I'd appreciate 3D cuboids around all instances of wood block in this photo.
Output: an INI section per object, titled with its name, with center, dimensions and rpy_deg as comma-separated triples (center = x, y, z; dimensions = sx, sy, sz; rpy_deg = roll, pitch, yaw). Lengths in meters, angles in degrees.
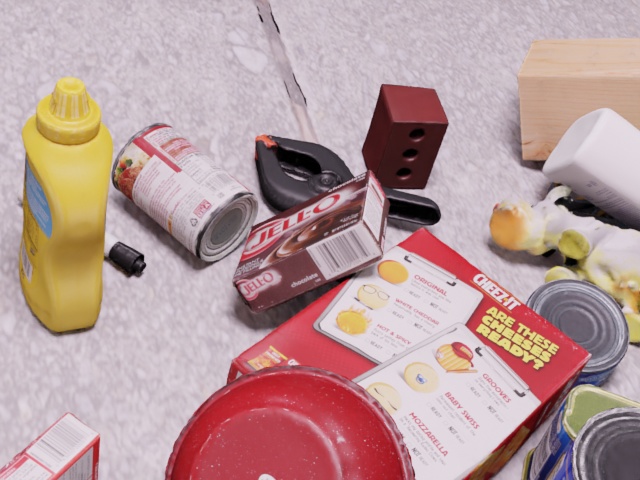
[wood block]
center = 0.294, -0.129, 0.978
dimensions = 0.206, 0.091, 0.090
rpy_deg = 3, 33, 22

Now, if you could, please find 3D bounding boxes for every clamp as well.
[clamp]
center = 0.016, -0.039, 0.904
dimensions = 0.120, 0.039, 0.172
rpy_deg = -23, 56, -33

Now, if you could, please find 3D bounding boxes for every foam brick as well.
[foam brick]
center = 0.074, -0.091, 0.945
dimensions = 0.053, 0.078, 0.051
rpy_deg = 1, 44, -15

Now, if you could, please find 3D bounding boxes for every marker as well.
[marker]
center = -0.185, -0.008, 0.832
dimensions = 0.121, 0.020, 0.020
rpy_deg = 31, 46, 15

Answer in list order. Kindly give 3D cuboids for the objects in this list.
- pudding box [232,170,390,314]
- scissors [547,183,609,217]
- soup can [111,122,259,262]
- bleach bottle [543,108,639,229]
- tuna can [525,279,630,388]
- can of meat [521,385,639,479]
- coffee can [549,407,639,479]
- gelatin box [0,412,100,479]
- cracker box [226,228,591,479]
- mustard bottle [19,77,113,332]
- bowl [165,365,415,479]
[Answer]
[pudding box]
center = -0.005, 0.001, 0.802
dimensions = 0.114, 0.039, 0.090
rpy_deg = -23, 24, 18
[scissors]
center = 0.309, -0.037, 1.000
dimensions = 0.201, 0.016, 0.096
rpy_deg = -4, 49, -19
[soup can]
center = -0.107, -0.038, 0.848
dimensions = 0.102, 0.069, 0.068
rpy_deg = 39, 48, 22
[bleach bottle]
center = 0.319, -0.014, 0.922
dimensions = 0.251, 0.102, 0.068
rpy_deg = 35, 86, -3
[tuna can]
center = 0.196, 0.073, 0.835
dimensions = 0.086, 0.034, 0.086
rpy_deg = 4, 56, -7
[can of meat]
center = 0.200, 0.154, 0.730
dimensions = 0.102, 0.084, 0.057
rpy_deg = 20, 44, 4
[coffee can]
center = 0.178, 0.184, 0.653
dimensions = 0.102, 0.140, 0.103
rpy_deg = 8, 44, -8
[gelatin box]
center = -0.171, 0.156, 0.633
dimensions = 0.030, 0.073, 0.089
rpy_deg = 31, 47, 18
[cracker box]
center = 0.062, 0.103, 0.753
dimensions = 0.164, 0.072, 0.213
rpy_deg = 39, 48, 21
[mustard bottle]
center = -0.175, -0.031, 0.732
dimensions = 0.058, 0.192, 0.096
rpy_deg = -7, 49, -22
[bowl]
center = -0.026, 0.149, 0.634
dimensions = 0.162, 0.055, 0.162
rpy_deg = -4, 72, 12
